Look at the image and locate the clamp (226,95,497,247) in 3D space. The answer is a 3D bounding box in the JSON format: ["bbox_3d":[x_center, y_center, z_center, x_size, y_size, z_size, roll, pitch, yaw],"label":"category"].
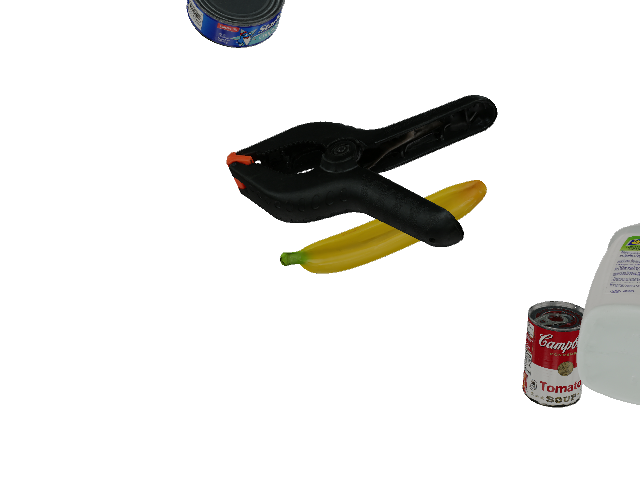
[{"bbox_3d":[0.021,-0.036,0.651,0.172,0.039,0.120,-8,37,19],"label":"clamp"}]

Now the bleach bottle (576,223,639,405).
[{"bbox_3d":[0.245,0.035,0.747,0.103,0.068,0.250,9,20,19],"label":"bleach bottle"}]

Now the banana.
[{"bbox_3d":[0.063,-0.007,0.989,0.198,0.037,0.069,-22,-4,10],"label":"banana"}]

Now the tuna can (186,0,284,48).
[{"bbox_3d":[-0.076,-0.213,0.949,0.086,0.086,0.034,0,-31,-14],"label":"tuna can"}]

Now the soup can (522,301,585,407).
[{"bbox_3d":[0.266,0.129,1.209,0.068,0.102,0.068,0,23,0],"label":"soup can"}]
